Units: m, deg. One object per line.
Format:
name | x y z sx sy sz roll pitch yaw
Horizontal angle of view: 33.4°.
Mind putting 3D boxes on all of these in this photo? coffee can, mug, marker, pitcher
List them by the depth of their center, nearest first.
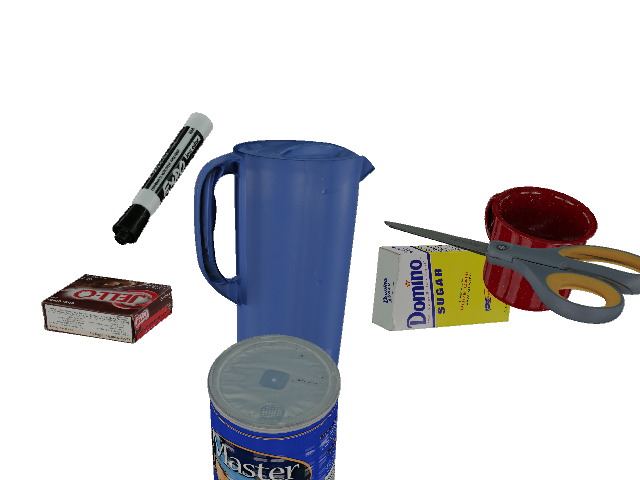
marker | -0.111 -0.044 0.756 0.020 0.121 0.020 19 -34 14
coffee can | -0.037 0.161 0.860 0.103 0.140 0.103 1 37 -1
mug | 0.186 0.003 0.968 0.093 0.081 0.117 -14 39 -29
pitcher | -0.039 0.019 1.102 0.149 0.243 0.144 9 14 21

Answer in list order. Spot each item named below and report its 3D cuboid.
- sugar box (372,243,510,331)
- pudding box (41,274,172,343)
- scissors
sugar box | 0.147 0.053 1.247 0.175 0.093 0.048 -3 14 -33
pudding box | -0.230 0.073 1.160 0.114 0.039 0.090 5 18 19
scissors | 0.132 0.020 0.752 0.202 0.016 0.096 7 30 16
